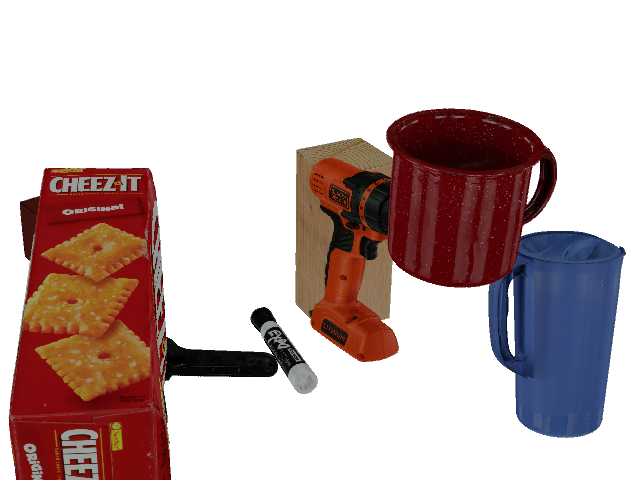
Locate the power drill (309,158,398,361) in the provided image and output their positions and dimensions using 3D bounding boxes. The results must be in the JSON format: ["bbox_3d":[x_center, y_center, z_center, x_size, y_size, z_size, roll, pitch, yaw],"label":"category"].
[{"bbox_3d":[0.050,0.023,1.079,0.057,0.188,0.185,-8,24,-32],"label":"power drill"}]

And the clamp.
[{"bbox_3d":[-0.172,0.130,1.089,0.210,0.036,0.164,10,17,32],"label":"clamp"}]

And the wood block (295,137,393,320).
[{"bbox_3d":[0.028,-0.005,1.269,0.090,0.206,0.090,-13,30,-25],"label":"wood block"}]

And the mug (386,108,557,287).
[{"bbox_3d":[0.094,-0.027,0.654,0.117,0.081,0.093,-13,34,-26],"label":"mug"}]

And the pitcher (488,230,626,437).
[{"bbox_3d":[0.291,0.117,1.322,0.149,0.243,0.144,5,18,19],"label":"pitcher"}]

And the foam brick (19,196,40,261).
[{"bbox_3d":[-0.205,-0.010,0.897,0.078,0.053,0.051,-18,31,-32],"label":"foam brick"}]

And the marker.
[{"bbox_3d":[-0.031,0.084,0.841,0.020,0.020,0.121,0,21,-21],"label":"marker"}]

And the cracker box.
[{"bbox_3d":[-0.118,0.081,0.582,0.072,0.164,0.214,-2,34,-8],"label":"cracker box"}]
